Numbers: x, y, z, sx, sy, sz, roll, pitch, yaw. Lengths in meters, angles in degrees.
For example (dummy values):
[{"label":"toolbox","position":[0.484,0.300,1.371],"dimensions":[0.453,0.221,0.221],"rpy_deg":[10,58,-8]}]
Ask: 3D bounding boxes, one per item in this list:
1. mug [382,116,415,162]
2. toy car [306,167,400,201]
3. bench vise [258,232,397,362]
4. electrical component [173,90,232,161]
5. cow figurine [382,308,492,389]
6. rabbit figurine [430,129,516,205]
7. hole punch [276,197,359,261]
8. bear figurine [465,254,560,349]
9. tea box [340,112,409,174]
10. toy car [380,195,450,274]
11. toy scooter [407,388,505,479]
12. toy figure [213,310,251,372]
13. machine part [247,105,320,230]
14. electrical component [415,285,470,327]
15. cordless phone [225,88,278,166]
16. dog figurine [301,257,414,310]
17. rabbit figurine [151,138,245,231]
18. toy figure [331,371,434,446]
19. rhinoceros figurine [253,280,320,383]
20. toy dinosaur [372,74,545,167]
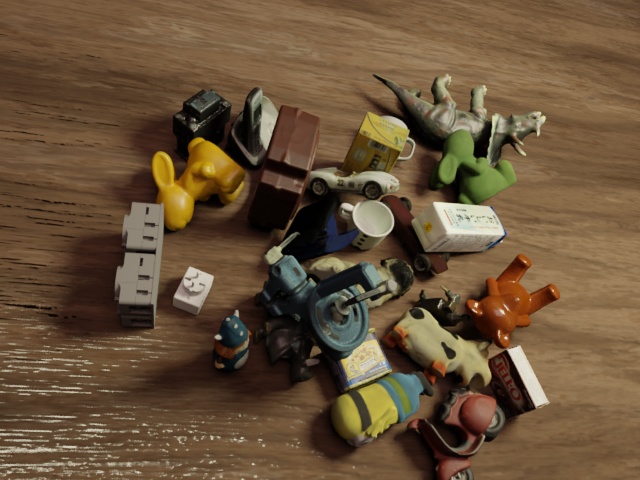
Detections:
[{"label":"mug","position":[0.157,-0.208,1.218],"dimensions":[0.109,0.081,0.107],"rpy_deg":[24,68,-9]},{"label":"toy car","position":[0.062,-0.117,1.094],"dimensions":[0.202,0.056,0.073],"rpy_deg":[6,17,24]},{"label":"bench vise","position":[0.016,0.082,0.838],"dimensions":[0.129,0.241,0.223],"rpy_deg":[-28,90,-43]},{"label":"electrical component","position":[-0.237,-0.234,1.076],"dimensions":[0.058,0.134,0.115],"rpy_deg":[37,59,7]},{"label":"cow figurine","position":[0.229,0.200,0.991],"dimensions":[0.195,0.085,0.127],"rpy_deg":[39,59,13]},{"label":"rabbit figurine","position":[0.325,-0.160,1.215],"dimensions":[0.159,0.121,0.170],"rpy_deg":[-28,85,-6]},{"label":"hole punch","position":[-0.002,-0.003,1.009],"dimensions":[0.092,0.142,0.116],"rpy_deg":[51,50,-27]},{"label":"bear figurine","position":[0.361,0.115,1.019],"dimensions":[0.120,0.132,0.196],"rpy_deg":[51,25,16]},{"label":"tea box","position":[0.107,-0.173,1.121],"dimensions":[0.098,0.169,0.068],"rpy_deg":[25,58,-3]},{"label":"toy car","position":[0.190,-0.010,1.120],"dimensions":[0.089,0.053,0.202],"rpy_deg":[-16,66,-47]},{"label":"toy scooter","position":[0.228,0.323,0.923],"dimensions":[0.135,0.075,0.184],"rpy_deg":[37,62,8]},{"label":"toy figure","position":[-0.140,0.165,0.856],"dimensions":[0.058,0.154,0.064],"rpy_deg":[10,57,-8]},{"label":"machine part","position":[-0.068,-0.136,1.028],"dimensions":[0.087,0.201,0.201],"rpy_deg":[18,57,-8]},{"label":"electrical component","position":[0.230,0.127,1.027],"dimensions":[0.078,0.102,0.045],"rpy_deg":[39,62,-17]},{"label":"cordless phone","position":[-0.127,-0.256,1.092],"dimensions":[0.089,0.184,0.146],"rpy_deg":[27,57,5]},{"label":"dog figurine","position":[0.072,0.069,1.024],"dimensions":[0.172,0.121,0.190],"rpy_deg":[47,44,10]},{"label":"rabbit figurine","position":[-0.244,-0.102,1.004],"dimensions":[0.162,0.122,0.173],"rpy_deg":[41,81,-11]},{"label":"toy figure","position":[0.102,0.277,0.908],"dimensions":[0.180,0.082,0.089],"rpy_deg":[-26,59,-23]},{"label":"rhinoceros figurine","position":[-0.056,0.155,0.942],"dimensions":[0.112,0.073,0.190],"rpy_deg":[5,56,-27]},{"label":"toy dinosaur","position":[0.316,-0.283,1.288],"dimensions":[0.405,0.131,0.192],"rpy_deg":[8,58,-5]}]
